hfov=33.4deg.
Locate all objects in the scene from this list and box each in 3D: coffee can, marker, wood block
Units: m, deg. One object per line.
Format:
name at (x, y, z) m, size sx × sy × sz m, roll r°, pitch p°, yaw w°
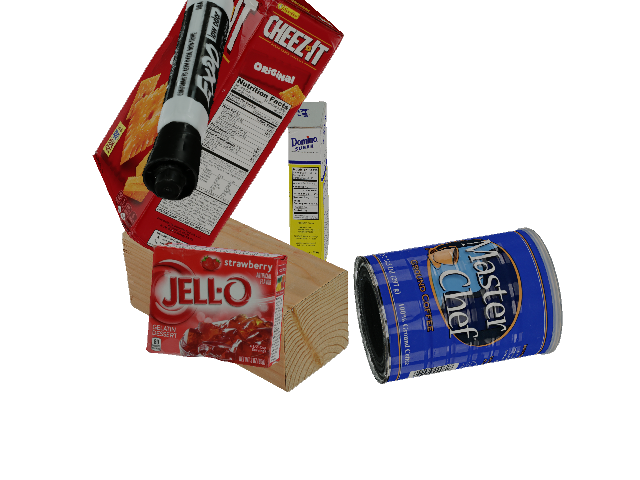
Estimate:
coffee can at (0.106, 0.051, 0.846) m, size 0.140 × 0.103 × 0.103 m, roll -9°, pitch 1°, yaw -8°
marker at (-0.048, -0.057, 0.397) m, size 0.020 × 0.020 × 0.121 m, roll 0°, pitch 43°, yaw 3°
wood block at (-0.082, 0.046, 1.004) m, size 0.206 × 0.091 × 0.090 m, roll 24°, pitch 41°, yaw 33°

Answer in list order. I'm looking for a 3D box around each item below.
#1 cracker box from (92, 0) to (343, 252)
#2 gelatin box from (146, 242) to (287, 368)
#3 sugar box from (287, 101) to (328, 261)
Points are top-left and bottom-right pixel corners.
cracker box at (-0.091, -0.110, 0.843) m, size 0.072 × 0.214 × 0.164 m, roll 25°, pitch 16°, yaw -31°
gelatin box at (-0.069, 0.042, 0.710) m, size 0.089 × 0.073 × 0.030 m, roll 6°, pitch 5°, yaw 14°
sugar box at (-0.014, -0.066, 1.250) m, size 0.048 × 0.176 × 0.093 m, roll -1°, pitch 25°, yaw 4°
